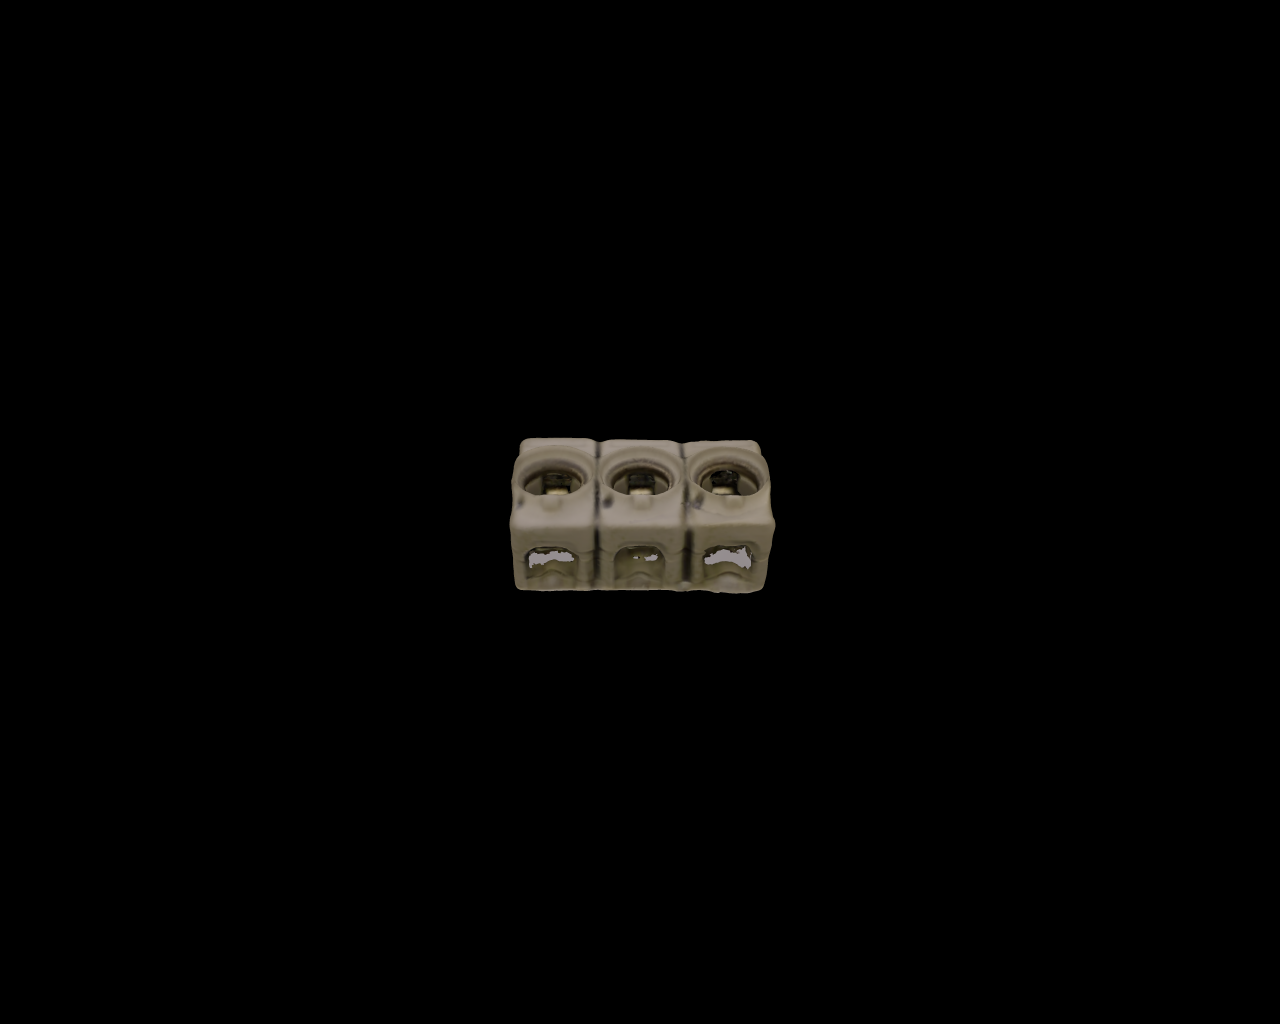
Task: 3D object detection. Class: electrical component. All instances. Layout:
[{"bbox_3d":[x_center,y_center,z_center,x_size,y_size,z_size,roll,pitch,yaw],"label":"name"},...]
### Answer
[{"bbox_3d":[0.001,-0.003,0.650,0.150,0.061,0.090,0,39,0],"label":"electrical component"}]
